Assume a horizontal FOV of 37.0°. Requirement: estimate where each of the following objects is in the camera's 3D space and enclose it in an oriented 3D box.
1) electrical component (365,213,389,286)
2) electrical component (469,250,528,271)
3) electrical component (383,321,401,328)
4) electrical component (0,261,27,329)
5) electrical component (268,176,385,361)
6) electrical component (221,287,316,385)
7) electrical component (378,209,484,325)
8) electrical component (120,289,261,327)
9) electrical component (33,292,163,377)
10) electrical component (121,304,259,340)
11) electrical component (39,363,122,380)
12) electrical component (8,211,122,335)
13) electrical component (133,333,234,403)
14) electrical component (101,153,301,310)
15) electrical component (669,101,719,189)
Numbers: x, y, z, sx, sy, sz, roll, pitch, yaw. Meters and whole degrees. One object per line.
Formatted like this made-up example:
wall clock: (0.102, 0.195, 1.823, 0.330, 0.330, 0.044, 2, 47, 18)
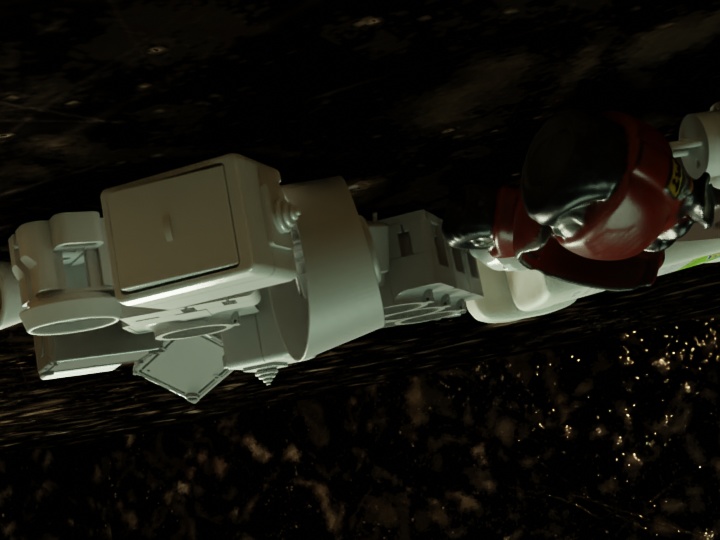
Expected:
electrical component: (0.000, 0.000, 0.733, 0.040, 0.078, 0.040, -1, -176, 0)
electrical component: (0.106, -0.021, 0.818, 0.048, 0.048, 0.062, -6, 177, -26)
electrical component: (0.018, 0.030, 1.025, 0.077, 0.044, 0.079, -15, 169, 28)
electrical component: (-0.206, 0.013, 0.681, 0.044, 0.044, 0.065, -19, 172, 43)
electrical component: (-0.024, -0.003, 0.610, 0.064, 0.099, 0.099, -16, 172, -5)
electrical component: (-0.067, 0.036, 0.800, 0.061, 0.096, 0.062, -13, 171, 14)
electrical component: (0.033, 0.004, 0.825, 0.089, 0.061, 0.150, -13, 171, 17)
electrical component: (-0.113, 0.004, 0.693, 0.089, 0.050, 0.055, -10, 171, -3)
electrical component: (-0.189, 0.039, 0.793, 0.096, 0.061, 0.062, -6, 170, -27)
electrical component: (-0.119, 0.016, 0.747, 0.089, 0.055, 0.050, -10, 171, -1)
electrical component: (-0.240, 0.063, 0.927, 0.066, 0.047, 0.077, -6, 170, -26)
electrical component: (-0.168, 0.005, 0.616, 0.058, 0.057, 0.078, -5, 170, -31)
electrical component: (-0.128, 0.050, 0.859, 0.062, 0.061, 0.096, 30, 130, -25)
electrical component: (-0.078, -0.020, 0.549, 0.096, 0.061, 0.061, -13, 171, 19)
electrical component: (0.205, -0.072, 0.601, 0.079, 0.044, 0.077, -9, 171, -7)
